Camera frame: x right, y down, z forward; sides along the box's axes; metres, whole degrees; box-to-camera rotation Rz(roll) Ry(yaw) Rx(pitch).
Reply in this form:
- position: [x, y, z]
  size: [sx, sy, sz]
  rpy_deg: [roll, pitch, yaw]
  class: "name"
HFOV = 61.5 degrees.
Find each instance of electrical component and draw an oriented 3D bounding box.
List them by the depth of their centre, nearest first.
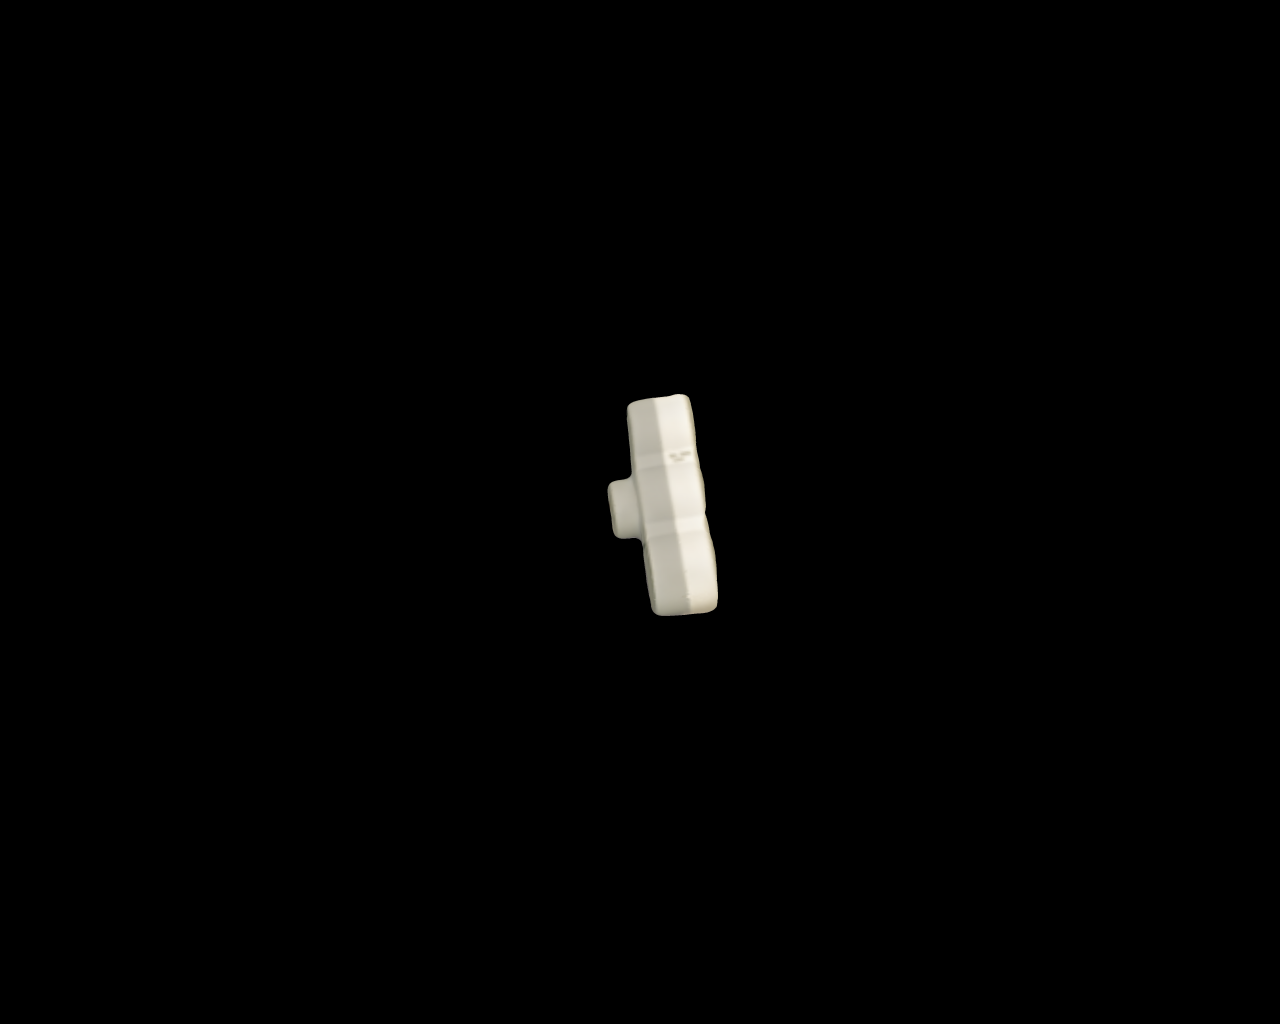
- position: [0.001, -0.003, 0.650]
  size: [0.074, 0.138, 0.052]
  rpy_deg: [-7, -20, -2]
  class: "electrical component"
